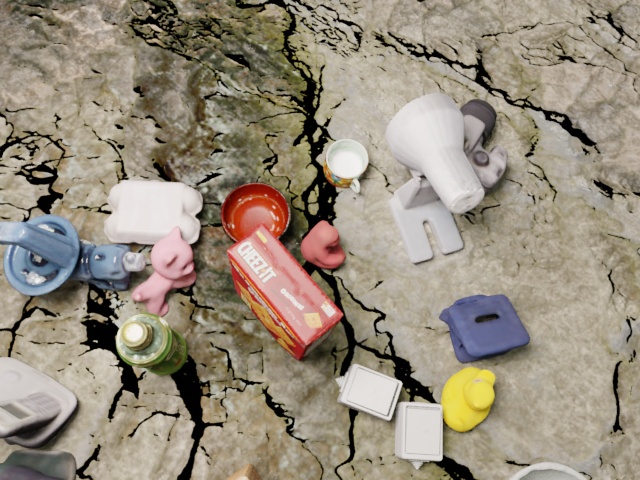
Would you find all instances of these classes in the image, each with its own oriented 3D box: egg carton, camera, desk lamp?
[{"bbox_3d":[-0.266,-0.042,0.920,0.150,0.069,0.107,2,73,-5],"label":"egg carton"},{"bbox_3d":[0.267,-0.173,0.993,0.143,0.101,0.137,33,73,5],"label":"camera"},{"bbox_3d":[0.180,-0.093,0.901,0.118,0.213,0.203,-17,75,-10],"label":"desk lamp"}]

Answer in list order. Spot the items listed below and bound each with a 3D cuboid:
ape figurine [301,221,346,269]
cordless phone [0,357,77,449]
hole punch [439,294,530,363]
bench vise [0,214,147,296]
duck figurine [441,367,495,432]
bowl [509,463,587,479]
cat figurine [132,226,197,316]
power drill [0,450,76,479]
[{"bbox_3d":[0.008,0.003,0.920,0.076,0.092,0.078,0,73,-5],"label":"ape figurine"},{"bbox_3d":[-0.425,0.217,0.766,0.147,0.185,0.094,27,73,3],"label":"cordless phone"},{"bbox_3d":[0.258,0.135,0.903,0.109,0.091,0.101,-12,74,-8],"label":"hole punch"},{"bbox_3d":[-0.365,0.007,0.817,0.207,0.219,0.121,-13,75,-9],"label":"bench vise"},{"bbox_3d":[0.232,0.241,0.871,0.077,0.086,0.105,33,73,5],"label":"duck figurine"},{"bbox_3d":[0.325,0.410,0.834,0.167,0.074,0.167,2,73,-5],"label":"bowl"},{"bbox_3d":[-0.237,0.047,0.870,0.067,0.117,0.128,36,73,6],"label":"cat figurine"},{"bbox_3d":[-0.392,0.313,0.728,0.229,0.208,0.075,3,73,-4],"label":"power drill"}]
